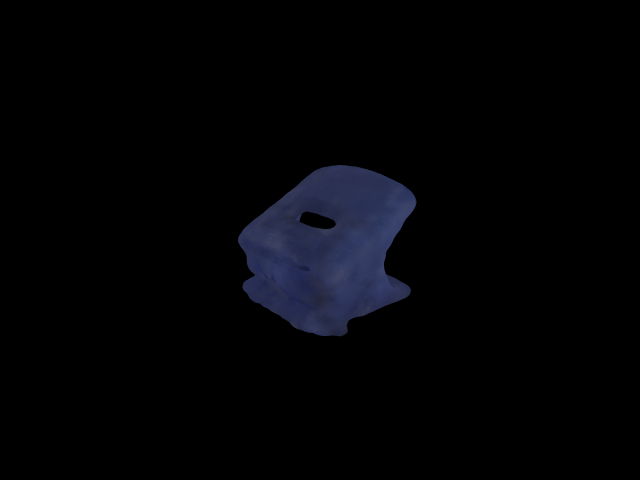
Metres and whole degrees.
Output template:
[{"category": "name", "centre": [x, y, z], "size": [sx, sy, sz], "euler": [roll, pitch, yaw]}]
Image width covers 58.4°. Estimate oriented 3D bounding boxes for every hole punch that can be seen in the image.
[{"category": "hole punch", "centre": [0.004, 0.001, 0.400], "size": [0.101, 0.091, 0.108], "euler": [-17, 27, -38]}]
